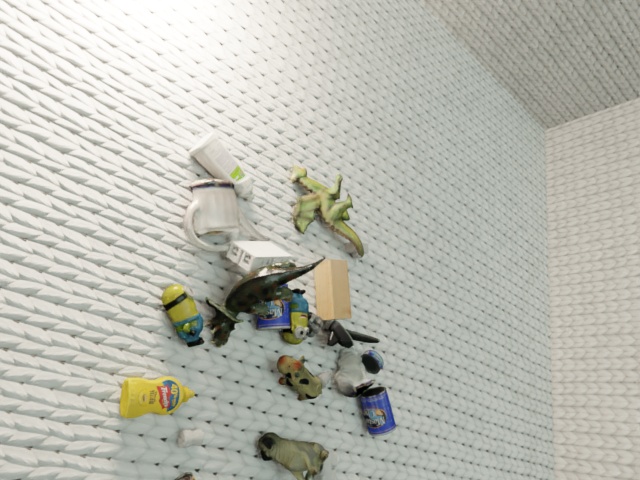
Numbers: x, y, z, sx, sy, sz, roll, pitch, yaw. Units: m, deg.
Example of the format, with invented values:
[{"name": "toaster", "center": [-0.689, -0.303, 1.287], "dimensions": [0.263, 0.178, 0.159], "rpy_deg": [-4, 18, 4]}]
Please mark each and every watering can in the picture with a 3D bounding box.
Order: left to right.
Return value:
[{"name": "watering can", "center": [-0.288, -0.078, 1.596], "dimensions": [0.103, 0.225, 0.348], "rpy_deg": [-11, -5, 34]}]

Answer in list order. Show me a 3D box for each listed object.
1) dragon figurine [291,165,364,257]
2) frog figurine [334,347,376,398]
[{"name": "dragon figurine", "center": [0.006, -0.095, 1.886], "dimensions": [0.245, 0.411, 0.121], "rpy_deg": [-21, -1, -25]}, {"name": "frog figurine", "center": [0.103, 0.464, 1.809], "dimensions": [0.138, 0.120, 0.162], "rpy_deg": [-14, 52, -36]}]
